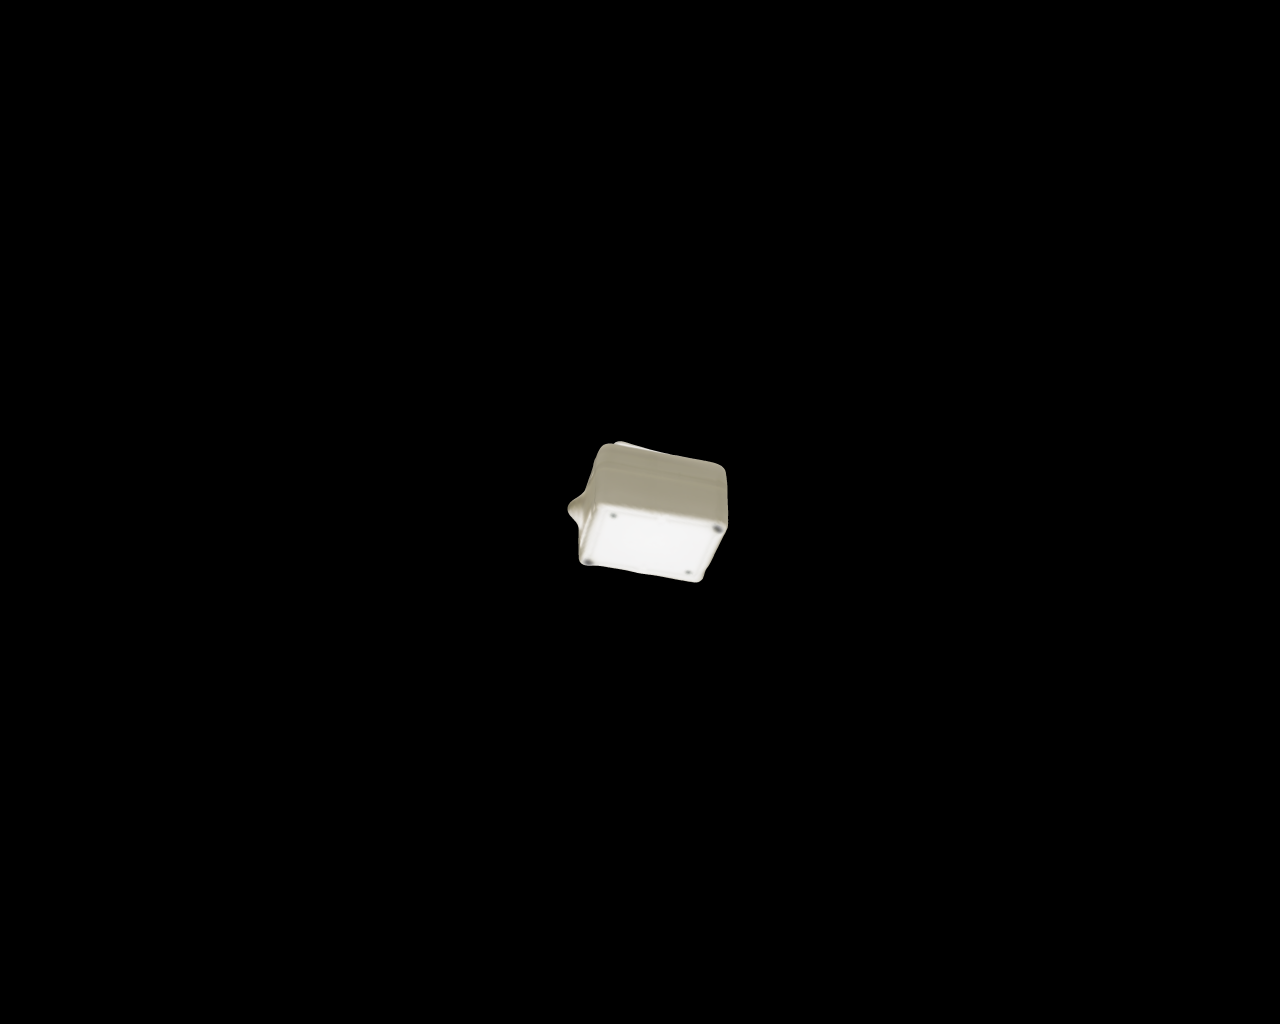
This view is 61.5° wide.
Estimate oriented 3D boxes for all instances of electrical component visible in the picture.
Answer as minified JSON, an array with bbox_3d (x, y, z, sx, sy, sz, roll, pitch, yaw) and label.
[{"bbox_3d":[0.001,-0.003,0.650,0.096,0.061,0.061,10,-43,-11],"label":"electrical component"}]
